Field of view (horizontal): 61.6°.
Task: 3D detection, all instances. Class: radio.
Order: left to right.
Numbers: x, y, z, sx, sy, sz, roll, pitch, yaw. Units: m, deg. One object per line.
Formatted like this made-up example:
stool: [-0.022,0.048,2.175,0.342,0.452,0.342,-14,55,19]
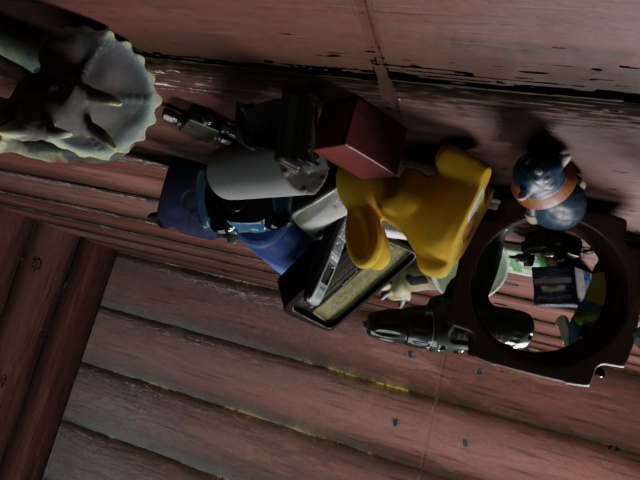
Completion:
radio: [0.041,0.049,0.911,0.131,0.229,0.073,27,-152,-38]

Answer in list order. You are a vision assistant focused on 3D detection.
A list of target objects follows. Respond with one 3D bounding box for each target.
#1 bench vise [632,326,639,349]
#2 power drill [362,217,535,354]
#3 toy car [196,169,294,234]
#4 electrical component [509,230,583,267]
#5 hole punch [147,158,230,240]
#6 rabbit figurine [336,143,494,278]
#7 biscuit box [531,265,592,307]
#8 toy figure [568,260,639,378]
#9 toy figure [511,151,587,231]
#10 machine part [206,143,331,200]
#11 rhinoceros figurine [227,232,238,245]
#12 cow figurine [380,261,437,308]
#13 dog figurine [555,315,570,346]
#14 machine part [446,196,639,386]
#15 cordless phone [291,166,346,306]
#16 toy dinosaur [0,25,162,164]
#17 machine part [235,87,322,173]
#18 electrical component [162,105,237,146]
bench vise: [0.414,0.061,0.550,0.241,0.129,0.223,-24,164,-10]
power drill: [0.188,0.055,0.749,0.232,0.207,0.086,13,163,-3]
toy car: [-0.104,-0.067,0.830,0.162,0.109,0.103,0,-170,14]
electrical component: [0.328,0.016,0.779,0.078,0.045,0.102,19,169,-13]
hole punch: [-0.210,-0.069,0.906,0.142,0.116,0.092,16,161,-8]
rabbit figurine: [0.090,-0.039,0.611,0.173,0.162,0.122,30,-173,19]
biscuit box: [0.392,0.077,0.854,0.063,0.059,0.202,-7,169,34]
toy figure: [0.392,0.092,0.727,0.089,0.180,0.082,33,-179,26]
toy figure: [0.226,-0.050,0.535,0.058,0.064,0.154,27,180,39]
machine part: [-0.071,-0.091,0.683,0.079,0.079,0.243,24,166,-40]
rhinoceros figurine: [-0.166,-0.036,1.130,0.190,0.073,0.112,23,156,-30]
cow figurine: [0.185,0.061,0.988,0.085,0.127,0.195,27,161,-38]
dog figurine: [0.542,0.167,0.959,0.190,0.172,0.121,24,178,-12]
machine part: [0.266,0.058,0.647,0.201,0.201,0.087,12,179,12]
cordless phone: [-0.001,-0.002,0.759,0.089,0.184,0.146,15,170,20]
toy dinosaur: [-0.280,-0.142,0.631,0.192,0.131,0.405,17,175,-10]
machine part: [-0.046,-0.115,0.560,0.039,0.084,0.139,-6,-165,-35]
electrical component: [-0.146,-0.143,0.664,0.094,0.021,0.063,20,168,-23]
